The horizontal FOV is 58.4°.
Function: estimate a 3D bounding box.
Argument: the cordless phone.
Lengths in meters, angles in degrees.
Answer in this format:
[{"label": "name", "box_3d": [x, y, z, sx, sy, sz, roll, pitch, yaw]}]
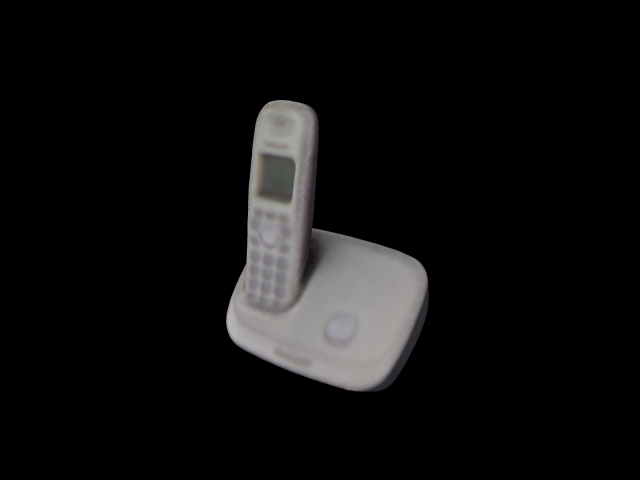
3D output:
[{"label": "cordless phone", "box_3d": [0.004, 0.001, 0.400, 0.147, 0.185, 0.094, 13, 26, 29]}]
